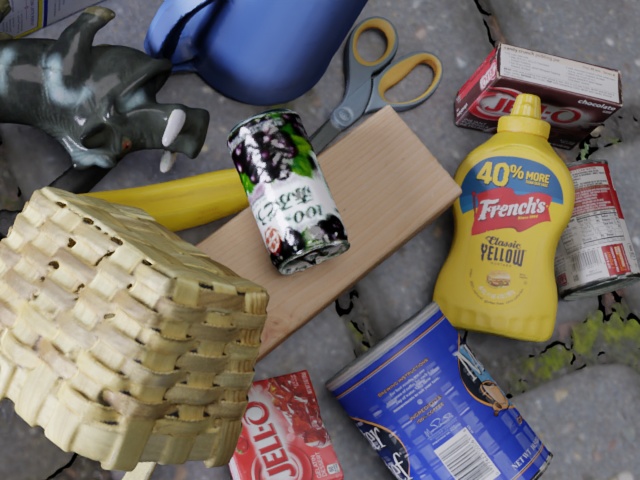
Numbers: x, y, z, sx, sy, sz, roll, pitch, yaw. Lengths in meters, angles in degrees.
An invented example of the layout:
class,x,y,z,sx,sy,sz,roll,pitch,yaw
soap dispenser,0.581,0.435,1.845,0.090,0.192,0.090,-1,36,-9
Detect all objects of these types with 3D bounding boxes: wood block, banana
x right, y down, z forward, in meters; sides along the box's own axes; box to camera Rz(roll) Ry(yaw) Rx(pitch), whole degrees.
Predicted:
class,x,y,z,sx,sy,sz,roll,pitch,yaw
wood block,-0.005,0.001,0.804,0.205,0.090,0.091,-38,85,-22
banana,-0.117,-0.029,0.790,0.197,0.070,0.037,-15,70,-29

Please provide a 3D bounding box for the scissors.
class,x,y,z,sx,sy,sz,roll,pitch,yaw
scissors,0.014,-0.121,0.887,0.201,0.016,0.096,-28,83,-22

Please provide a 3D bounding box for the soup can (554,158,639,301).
class,x,y,z,sx,sy,sz,roll,pitch,yaw
soup can,0.217,-0.008,0.877,0.068,0.069,0.102,-9,76,-17

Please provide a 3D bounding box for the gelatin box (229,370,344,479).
class,x,y,z,sx,sy,sz,roll,pitch,yaw
gelatin box,-0.032,0.145,0.772,0.073,0.030,0.089,-12,61,-16

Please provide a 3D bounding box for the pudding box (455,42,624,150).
class,x,y,z,sx,sy,sz,roll,pitch,yaw
pudding box,0.181,-0.118,0.891,0.113,0.090,0.039,9,70,-12

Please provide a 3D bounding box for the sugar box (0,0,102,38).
class,x,y,z,sx,sy,sz,roll,pitch,yaw
sugar box,-0.239,-0.188,0.801,0.176,0.093,0.048,-33,82,-22

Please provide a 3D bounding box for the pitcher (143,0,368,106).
class,x,y,z,sx,sy,sz,roll,pitch,yaw
pitcher,-0.031,-0.191,0.776,0.145,0.243,0.149,23,75,-10

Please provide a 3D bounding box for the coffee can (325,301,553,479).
class,x,y,z,sx,sy,sz,roll,pitch,yaw
coffee can,0.086,0.130,0.779,0.102,0.103,0.140,-35,85,-22

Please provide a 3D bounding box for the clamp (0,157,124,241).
class,x,y,z,sx,sy,sz,roll,pitch,yaw
clamp,-0.239,-0.014,0.775,0.164,0.036,0.210,16,69,-10

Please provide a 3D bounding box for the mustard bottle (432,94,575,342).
class,x,y,z,sx,sy,sz,roll,pitch,yaw
mustard bottle,0.149,-0.020,0.839,0.096,0.058,0.191,10,86,11
